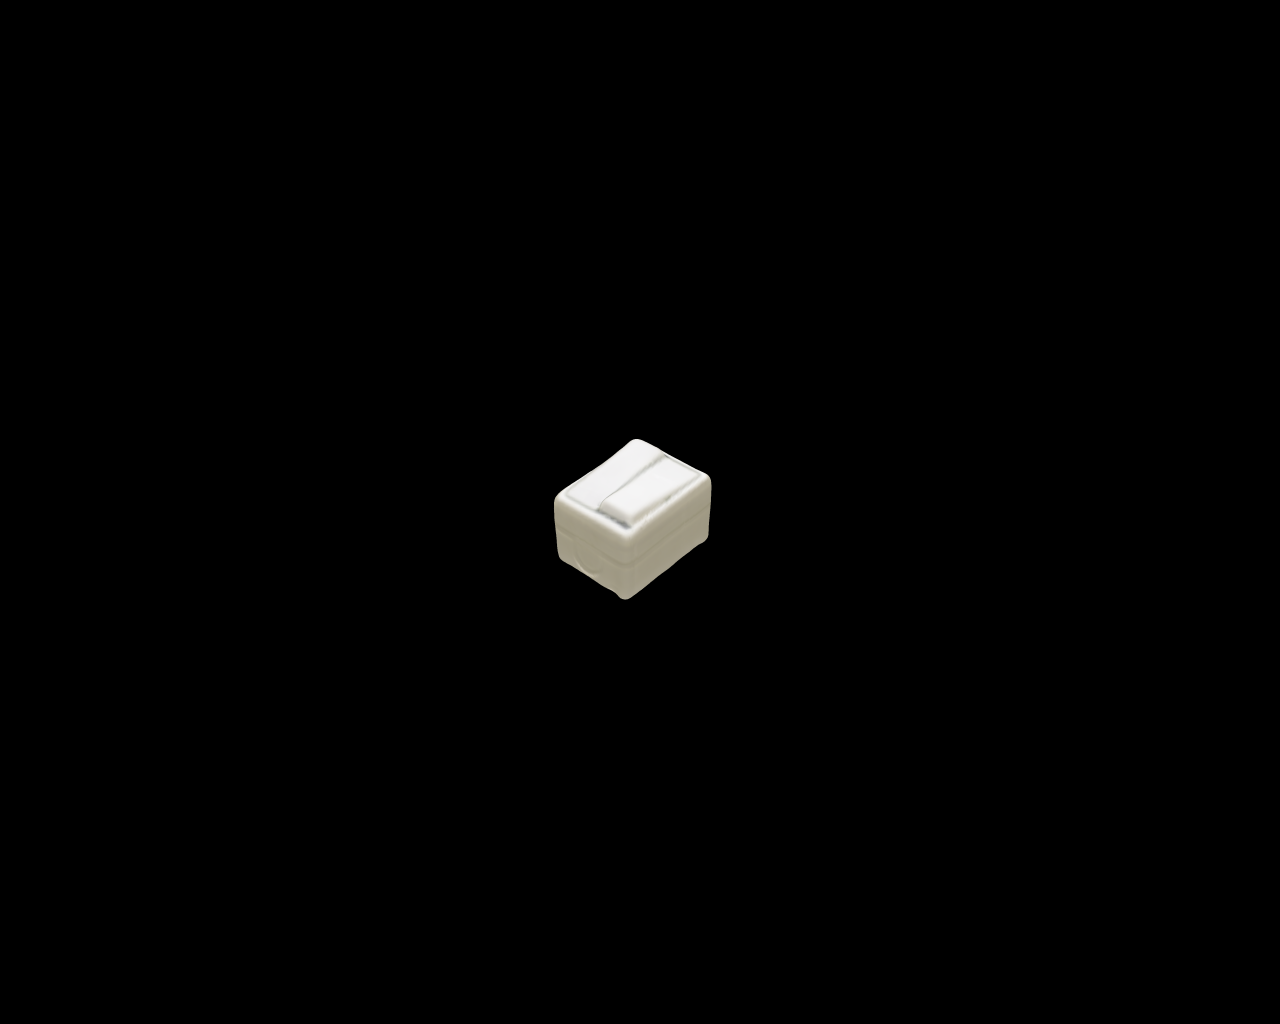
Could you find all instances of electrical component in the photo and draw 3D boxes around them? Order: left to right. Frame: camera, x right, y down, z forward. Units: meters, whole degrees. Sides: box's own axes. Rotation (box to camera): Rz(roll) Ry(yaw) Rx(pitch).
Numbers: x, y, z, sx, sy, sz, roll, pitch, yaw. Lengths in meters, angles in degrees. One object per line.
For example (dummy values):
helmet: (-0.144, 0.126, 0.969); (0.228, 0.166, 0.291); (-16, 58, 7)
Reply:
electrical component: (0.001, -0.003, 0.650); (0.062, 0.061, 0.096); (31, 49, 31)
